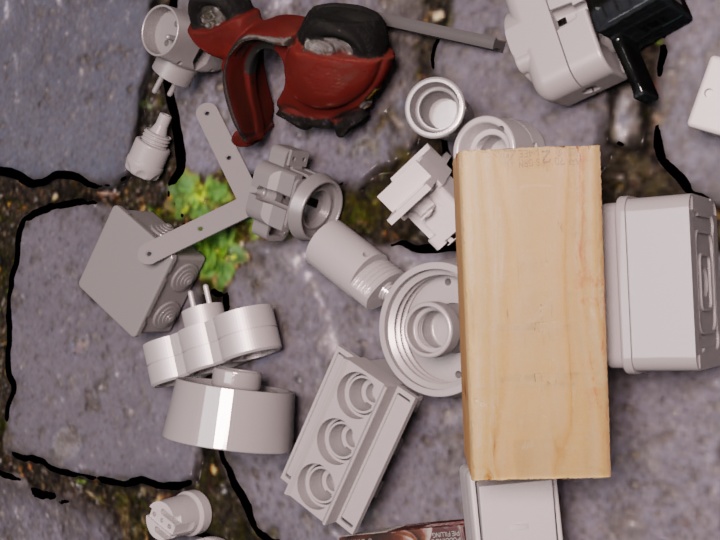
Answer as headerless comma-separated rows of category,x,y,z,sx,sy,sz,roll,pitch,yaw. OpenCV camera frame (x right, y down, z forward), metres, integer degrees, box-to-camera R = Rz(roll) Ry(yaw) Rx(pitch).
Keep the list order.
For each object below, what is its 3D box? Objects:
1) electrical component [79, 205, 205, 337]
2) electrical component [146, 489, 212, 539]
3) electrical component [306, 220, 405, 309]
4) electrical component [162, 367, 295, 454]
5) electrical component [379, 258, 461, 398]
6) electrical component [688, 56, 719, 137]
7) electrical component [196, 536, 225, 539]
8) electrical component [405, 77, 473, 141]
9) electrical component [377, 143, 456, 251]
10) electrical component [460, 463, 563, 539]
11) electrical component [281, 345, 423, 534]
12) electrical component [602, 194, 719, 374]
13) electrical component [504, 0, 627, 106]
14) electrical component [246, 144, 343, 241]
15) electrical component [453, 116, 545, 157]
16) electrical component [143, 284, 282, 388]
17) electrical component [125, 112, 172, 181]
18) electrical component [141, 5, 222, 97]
electrical component,-0.198,0.001,0.980,0.100,0.048,0.099,38,109,28
electrical component,-0.161,0.218,0.954,0.040,0.046,0.040,-1,89,34
electrical component,0.000,0.000,0.850,0.081,0.043,0.043,38,110,28
electrical component,-0.104,0.112,0.884,0.108,0.108,0.060,5,86,34
electrical component,0.065,0.043,0.796,0.108,0.060,0.108,-1,89,34
electrical component,0.248,-0.101,0.666,0.083,0.076,0.047,23,102,32
electrical component,-0.139,0.276,0.935,0.080,0.051,0.080,0,89,34
electrical component,0.062,-0.116,0.797,0.044,0.065,0.044,0,90,16
electrical component,0.054,-0.053,0.798,0.064,0.081,0.042,44,117,-5
electrical component,0.107,0.183,0.751,0.062,0.061,0.096,-5,85,-2
electrical component,-0.003,0.130,0.838,0.079,0.063,0.121,32,107,30
electrical component,0.196,0.009,0.698,0.057,0.078,0.113,-3,88,31
electrical component,0.141,-0.166,0.752,0.059,0.054,0.095,-23,77,32
electrical component,-0.052,-0.057,0.878,0.057,0.058,0.078,24,106,34
electrical component,0.100,-0.084,0.782,0.055,0.047,0.055,0,89,34
electrical component,-0.133,0.050,0.933,0.138,0.052,0.073,-21,78,32
electrical component,-0.189,-0.114,0.985,0.035,0.035,0.061,34,105,29
electrical component,-0.156,-0.186,0.937,0.043,0.077,0.079,43,112,26
